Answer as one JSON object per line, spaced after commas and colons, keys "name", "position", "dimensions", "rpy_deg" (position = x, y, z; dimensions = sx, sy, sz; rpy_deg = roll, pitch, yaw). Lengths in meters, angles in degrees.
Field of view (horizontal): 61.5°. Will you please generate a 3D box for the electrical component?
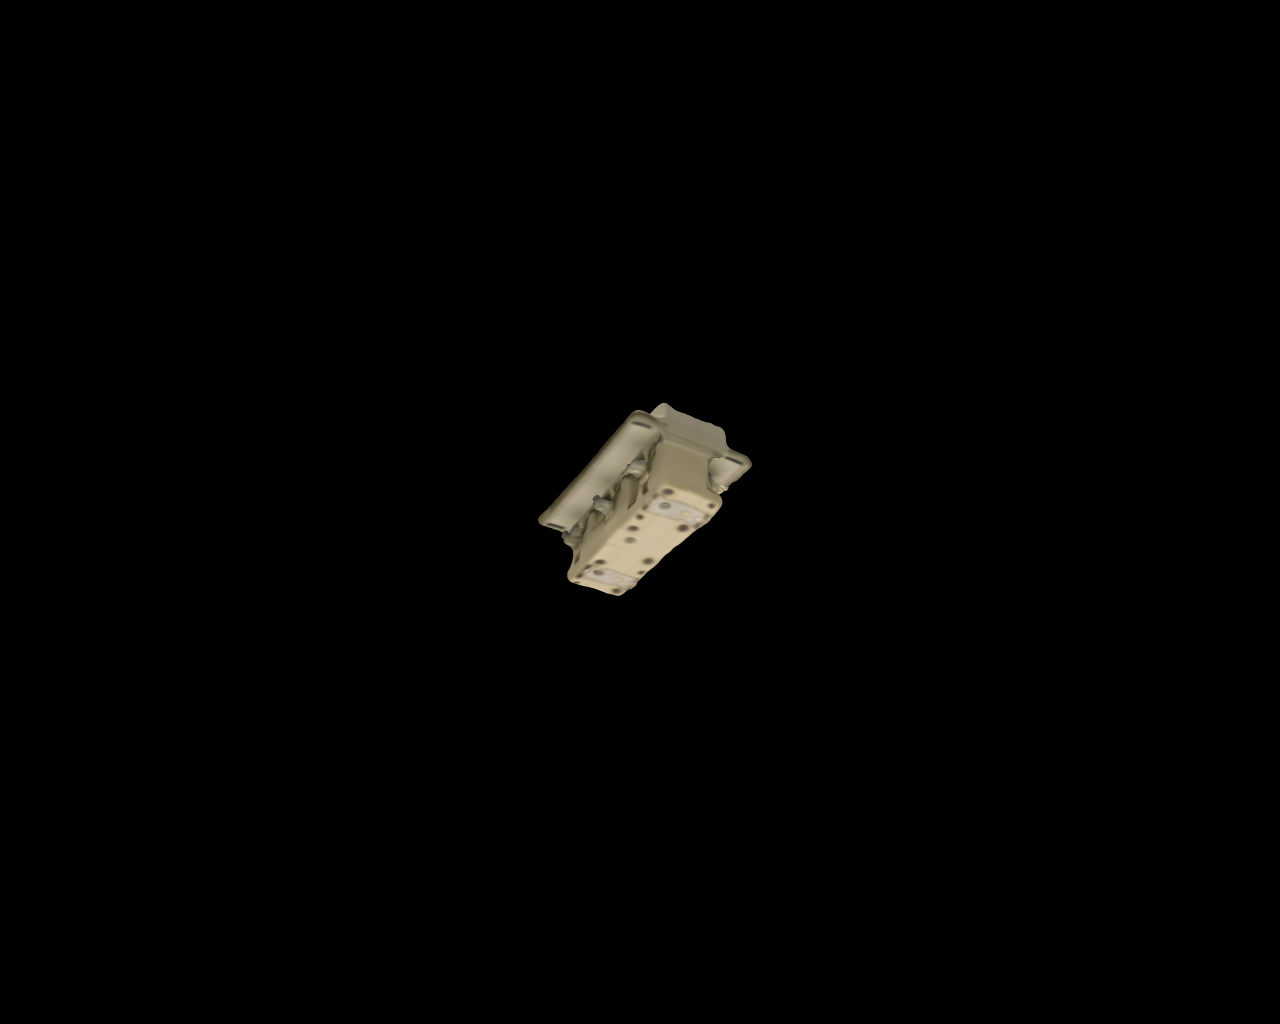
{"name": "electrical component", "position": [0.001, -0.003, 0.650], "dimensions": [0.079, 0.063, 0.121], "rpy_deg": [20, -40, -25]}
